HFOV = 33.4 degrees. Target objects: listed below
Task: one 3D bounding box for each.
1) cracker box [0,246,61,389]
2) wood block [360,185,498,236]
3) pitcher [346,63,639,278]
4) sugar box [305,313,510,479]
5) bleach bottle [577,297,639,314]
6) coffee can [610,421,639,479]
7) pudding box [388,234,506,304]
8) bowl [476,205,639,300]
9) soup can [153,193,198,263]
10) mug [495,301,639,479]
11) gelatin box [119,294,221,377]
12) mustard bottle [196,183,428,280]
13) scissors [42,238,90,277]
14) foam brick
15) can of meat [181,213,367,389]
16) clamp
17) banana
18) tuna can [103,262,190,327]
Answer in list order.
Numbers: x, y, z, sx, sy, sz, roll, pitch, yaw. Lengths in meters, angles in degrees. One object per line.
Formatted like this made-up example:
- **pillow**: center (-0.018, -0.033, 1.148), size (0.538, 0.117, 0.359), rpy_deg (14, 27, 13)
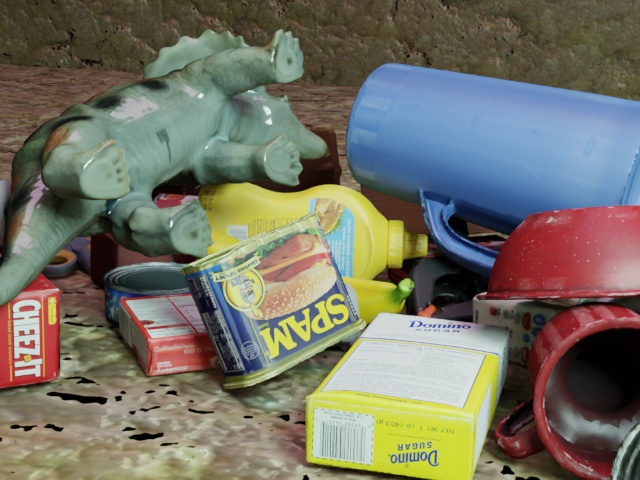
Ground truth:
- **cracker box**: center (-0.296, 0.054, 0.696), size (0.213, 0.072, 0.164), rpy_deg (-5, 15, -29)
- **wood block**: center (0.119, -0.051, 1.051), size (0.090, 0.091, 0.206), rpy_deg (-4, 1, -20)
- **pitcher**: center (0.142, -0.058, 0.847), size (0.243, 0.145, 0.149), rpy_deg (17, 21, 27)
- **sugar box**: center (0.059, 0.089, 0.643), size (0.093, 0.048, 0.176), rpy_deg (6, 10, 16)
- **bleach bottle**: center (0.277, 0.072, 0.709), size (0.102, 0.068, 0.251), rpy_deg (-6, 13, -31)
- **coffee can**: center (0.209, 0.104, 0.468), size (0.140, 0.103, 0.103), rpy_deg (-10, 18, -41)
- **pudding box**: center (0.126, 0.024, 0.942), size (0.113, 0.039, 0.090), rpy_deg (-3, 13, -18)
- **bowl**: center (0.179, 0.009, 0.677), size (0.162, 0.055, 0.162), rpy_deg (-3, -3, 0)
- **soup can**: center (-0.100, -0.005, 0.976), size (0.102, 0.068, 0.068), rpy_deg (6, 14, 14)
- **mug**: center (0.152, 0.087, 0.600), size (0.117, 0.093, 0.081), rpy_deg (-33, 4, 8)
- **gelatin box**: center (-0.097, 0.066, 0.755), size (0.073, 0.030, 0.089), rpy_deg (-4, 17, -23)
- **mustard bottle**: center (-0.006, 0.001, 0.897), size (0.191, 0.096, 0.058), rpy_deg (2, 11, 4)
- **scissors**: center (-0.250, 0.007, 1.021), size (0.096, 0.016, 0.202), rpy_deg (-7, 16, -34)
- **foam brick**: center (-0.160, 0.017, 0.909), size (0.052, 0.051, 0.078), rpy_deg (-5, 15, -28)
- **can of meat**: center (-0.031, 0.038, 0.699), size (0.101, 0.084, 0.058), rpy_deg (-24, 4, -33)
- **clamp**: center (0.113, 0.027, 0.849), size (0.120, 0.039, 0.171), rpy_deg (30, 36, 32)
- **banana**: center (-0.013, 0.031, 0.837), size (0.198, 0.069, 0.037), rpy_deg (12, 45, 23)
- **tuna can**: center (-0.126, 0.044, 0.837), size (0.086, 0.034, 0.086), rpy_deg (2, 13, -1)
